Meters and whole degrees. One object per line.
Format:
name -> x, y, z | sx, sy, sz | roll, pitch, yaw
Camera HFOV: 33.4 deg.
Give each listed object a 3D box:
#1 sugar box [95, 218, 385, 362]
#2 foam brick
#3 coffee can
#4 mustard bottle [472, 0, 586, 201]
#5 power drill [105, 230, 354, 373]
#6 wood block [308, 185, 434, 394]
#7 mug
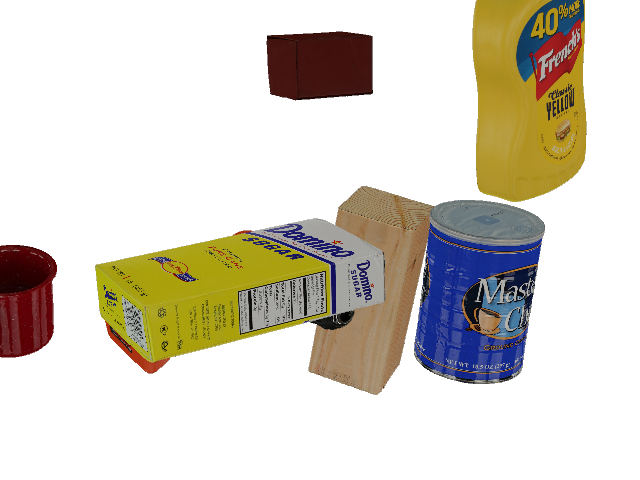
sugar box -> -0.053, 0.029, 0.726 | 0.175, 0.048, 0.093 | -16, 24, -27
foam brick -> 0.000, -0.150, 0.916 | 0.078, 0.051, 0.053 | -9, 18, -28
coffee can -> 0.143, 0.045, 0.975 | 0.103, 0.140, 0.103 | 4, 21, -2
mustard bottle -> 0.143, -0.129, 0.723 | 0.096, 0.191, 0.058 | -29, 35, -35
power drill -> -0.085, 0.056, 0.946 | 0.187, 0.057, 0.185 | -17, 25, -29
wood block -> 0.057, 0.056, 1.210 | 0.090, 0.206, 0.090 | 17, 24, 15
mug -> -0.311, 0.069, 1.054 | 0.093, 0.081, 0.117 | 8, 31, 4
